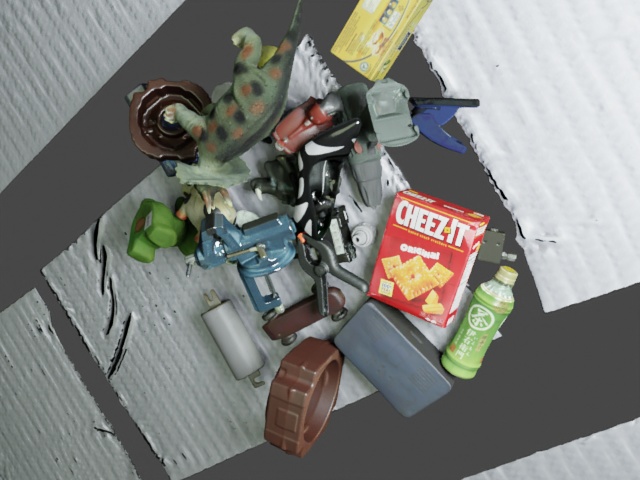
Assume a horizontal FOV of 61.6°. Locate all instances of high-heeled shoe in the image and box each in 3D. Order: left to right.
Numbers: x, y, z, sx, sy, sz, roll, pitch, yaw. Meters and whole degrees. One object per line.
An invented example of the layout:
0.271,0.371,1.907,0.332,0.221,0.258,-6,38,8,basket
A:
0.019,-0.098,0.946,0.249,0.086,0.145,-35,79,53,high-heeled shoe

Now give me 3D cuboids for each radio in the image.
0.146,0.230,1.071,0.230,0.073,0.131,46,116,9,radio

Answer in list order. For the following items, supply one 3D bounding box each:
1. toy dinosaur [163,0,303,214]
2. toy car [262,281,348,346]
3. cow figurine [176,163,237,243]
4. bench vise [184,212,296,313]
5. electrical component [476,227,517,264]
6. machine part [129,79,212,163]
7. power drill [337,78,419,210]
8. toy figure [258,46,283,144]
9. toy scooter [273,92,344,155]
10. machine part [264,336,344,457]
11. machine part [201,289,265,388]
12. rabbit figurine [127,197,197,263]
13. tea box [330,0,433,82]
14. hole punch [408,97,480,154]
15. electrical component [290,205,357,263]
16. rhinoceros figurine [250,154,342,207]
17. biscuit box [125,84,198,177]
-0.131,-0.218,0.925,0.405,0.131,0.192,-45,67,23,toy dinosaur
-0.034,0.154,1.137,0.202,0.053,0.089,-31,107,25,toy car
-0.236,-0.085,1.113,0.127,0.085,0.195,-53,49,12,cow figurine
-0.137,0.055,1.048,0.224,0.129,0.240,-25,119,-11,bench vise
0.312,0.008,0.977,0.094,0.021,0.063,13,106,20,electrical component
-0.303,-0.242,1.103,0.179,0.056,0.179,1,86,-10,machine part
0.098,-0.176,0.939,0.086,0.207,0.232,-13,89,-8,power drill
-0.105,-0.281,1.043,0.082,0.089,0.180,20,107,12,toy figure
-0.029,-0.203,0.971,0.135,0.184,0.075,-40,98,-2,toy scooter
-0.031,0.313,1.092,0.087,0.201,0.200,15,108,22,machine part
-0.196,0.223,1.207,0.079,0.079,0.243,-28,92,25,machine part
-0.321,-0.011,1.174,0.121,0.170,0.159,-41,44,23,rabbit figurine
0.108,-0.376,0.944,0.098,0.068,0.169,40,115,10,tea box
0.204,-0.200,0.917,0.116,0.142,0.092,8,110,9,hole punch
-0.002,-0.003,1.085,0.134,0.058,0.114,-9,97,24,electrical component
-0.048,-0.122,1.072,0.191,0.073,0.112,0,113,20,rhinoceros figurine
-0.338,-0.236,1.164,0.059,0.063,0.202,-28,92,25,biscuit box
